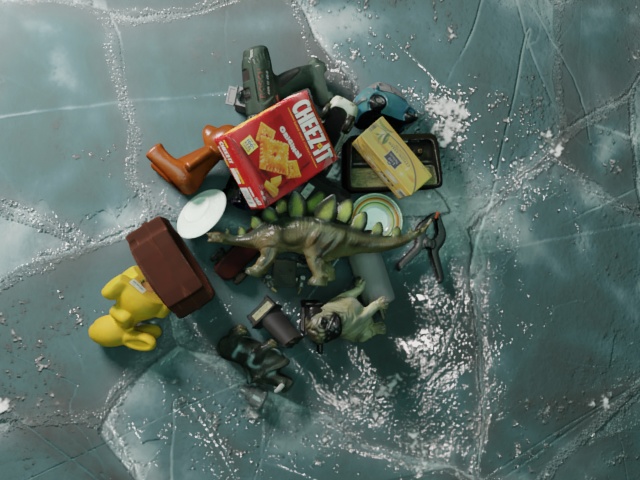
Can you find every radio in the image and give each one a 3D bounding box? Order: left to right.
[{"bbox_3d":[0.166,-0.179,1.261,0.230,0.073,0.131,-3,89,-11],"label":"radio"}]

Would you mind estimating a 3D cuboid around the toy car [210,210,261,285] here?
[{"bbox_3d":[-0.155,0.009,1.208,0.089,0.053,0.202,44,86,-11],"label":"toy car"}]

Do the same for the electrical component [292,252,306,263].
[{"bbox_3d":[-0.021,0.024,1.238,0.094,0.021,0.063,24,60,-8],"label":"electrical component"}]

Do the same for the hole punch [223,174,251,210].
[{"bbox_3d":[-0.149,-0.117,1.178,0.092,0.142,0.115,29,89,-30],"label":"hole punch"}]

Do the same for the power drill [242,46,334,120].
[{"bbox_3d":[-0.074,-0.312,1.187,0.207,0.086,0.231,-19,102,-26],"label":"power drill"}]

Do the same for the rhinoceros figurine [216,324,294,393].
[{"bbox_3d":[-0.138,0.268,1.194,0.190,0.073,0.112,34,82,-8],"label":"rhinoceros figurine"}]

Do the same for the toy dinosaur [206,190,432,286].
[{"bbox_3d":[-0.002,-0.003,1.142,0.472,0.105,0.198,5,98,-5],"label":"toy dinosaur"}]

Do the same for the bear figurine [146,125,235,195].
[{"bbox_3d":[-0.258,-0.196,1.162,0.132,0.120,0.196,41,80,-3],"label":"bear figurine"}]

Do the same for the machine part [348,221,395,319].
[{"bbox_3d":[0.113,0.066,1.235,0.079,0.079,0.243,-21,99,-10],"label":"machine part"}]

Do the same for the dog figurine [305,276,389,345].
[{"bbox_3d":[0.040,0.189,1.169,0.190,0.121,0.172,-26,131,-33],"label":"dog figurine"}]

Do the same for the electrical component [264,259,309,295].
[{"bbox_3d":[-0.077,0.082,1.224,0.102,0.045,0.078,9,88,-10],"label":"electrical component"}]

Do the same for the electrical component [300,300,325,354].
[{"bbox_3d":[-0.018,0.196,1.219,0.048,0.075,0.119,2,91,-11],"label":"electrical component"}]

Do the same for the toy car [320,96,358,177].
[{"bbox_3d":[0.016,-0.225,1.216,0.073,0.056,0.201,30,112,4],"label":"toy car"}]

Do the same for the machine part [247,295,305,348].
[{"bbox_3d":[-0.099,0.188,1.195,0.139,0.039,0.084,37,74,30],"label":"machine part"}]

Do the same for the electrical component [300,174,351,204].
[{"bbox_3d":[0.006,-0.077,1.215,0.134,0.058,0.115,38,115,-8],"label":"electrical component"}]

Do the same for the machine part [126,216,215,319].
[{"bbox_3d":[-0.304,0.056,1.103,0.087,0.201,0.201,-31,94,-7],"label":"machine part"}]

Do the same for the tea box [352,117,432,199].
[{"bbox_3d":[0.155,-0.176,1.175,0.068,0.098,0.169,-41,96,-8],"label":"tea box"}]

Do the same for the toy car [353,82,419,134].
[{"bbox_3d":[0.147,-0.313,1.250,0.162,0.109,0.103,9,69,-19],"label":"toy car"}]

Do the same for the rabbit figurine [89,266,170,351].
[{"bbox_3d":[-0.407,0.163,1.143,0.173,0.122,0.162,-44,106,5],"label":"rabbit figurine"}]
